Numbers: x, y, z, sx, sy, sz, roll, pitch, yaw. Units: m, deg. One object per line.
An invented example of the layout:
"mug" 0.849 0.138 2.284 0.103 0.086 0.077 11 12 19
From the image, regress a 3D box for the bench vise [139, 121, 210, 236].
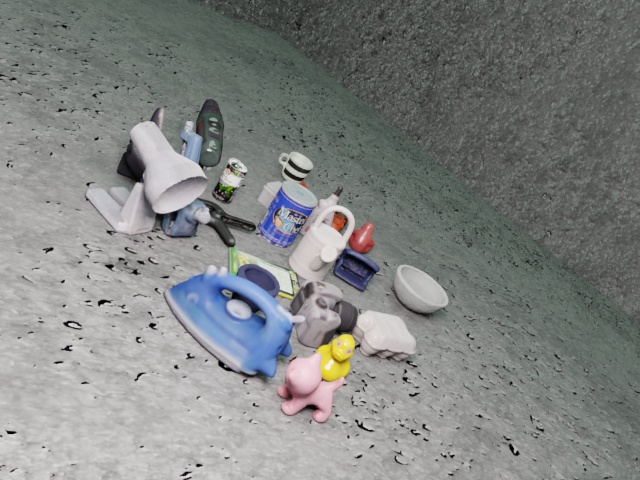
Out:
"bench vise" -0.285 -0.130 1.236 0.207 0.219 0.122 38 25 10

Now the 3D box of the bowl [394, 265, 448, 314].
"bowl" 0.264 0.148 1.574 0.168 0.074 0.167 27 25 -14

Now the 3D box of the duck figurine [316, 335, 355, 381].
"duck figurine" 0.039 0.224 1.143 0.077 0.086 0.105 36 24 6

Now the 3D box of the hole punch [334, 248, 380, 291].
"hole punch" 0.099 0.062 1.510 0.109 0.091 0.101 31 24 -4

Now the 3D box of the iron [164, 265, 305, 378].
"iron" -0.152 0.123 1.027 0.258 0.141 0.119 35 24 4

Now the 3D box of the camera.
"camera" 0.020 0.156 1.227 0.137 0.100 0.143 21 27 -25

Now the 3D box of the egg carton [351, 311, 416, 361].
"egg carton" 0.146 0.219 1.304 0.151 0.069 0.107 15 30 -35

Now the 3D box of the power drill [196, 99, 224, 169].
"power drill" -0.297 -0.217 1.398 0.076 0.208 0.229 19 28 -28

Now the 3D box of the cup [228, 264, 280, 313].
"cup" -0.147 0.108 1.118 0.118 0.095 0.091 4 37 -47

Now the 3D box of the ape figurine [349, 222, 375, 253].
"ape figurine" 0.130 -0.011 1.683 0.077 0.092 0.076 39 25 13

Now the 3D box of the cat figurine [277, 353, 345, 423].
"cat figurine" -0.016 0.248 0.992 0.128 0.117 0.067 19 28 -28

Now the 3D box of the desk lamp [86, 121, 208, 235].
"desk lamp" -0.343 -0.112 1.140 0.203 0.213 0.118 42 26 19

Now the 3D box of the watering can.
"watering can" 0.015 0.006 1.386 0.101 0.194 0.172 16 29 -33

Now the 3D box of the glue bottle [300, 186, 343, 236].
"glue bottle" 0.013 -0.076 1.561 0.078 0.173 0.037 24 26 -21

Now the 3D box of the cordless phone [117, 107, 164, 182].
"cordless phone" -0.393 -0.235 1.341 0.094 0.185 0.147 21 27 -25
